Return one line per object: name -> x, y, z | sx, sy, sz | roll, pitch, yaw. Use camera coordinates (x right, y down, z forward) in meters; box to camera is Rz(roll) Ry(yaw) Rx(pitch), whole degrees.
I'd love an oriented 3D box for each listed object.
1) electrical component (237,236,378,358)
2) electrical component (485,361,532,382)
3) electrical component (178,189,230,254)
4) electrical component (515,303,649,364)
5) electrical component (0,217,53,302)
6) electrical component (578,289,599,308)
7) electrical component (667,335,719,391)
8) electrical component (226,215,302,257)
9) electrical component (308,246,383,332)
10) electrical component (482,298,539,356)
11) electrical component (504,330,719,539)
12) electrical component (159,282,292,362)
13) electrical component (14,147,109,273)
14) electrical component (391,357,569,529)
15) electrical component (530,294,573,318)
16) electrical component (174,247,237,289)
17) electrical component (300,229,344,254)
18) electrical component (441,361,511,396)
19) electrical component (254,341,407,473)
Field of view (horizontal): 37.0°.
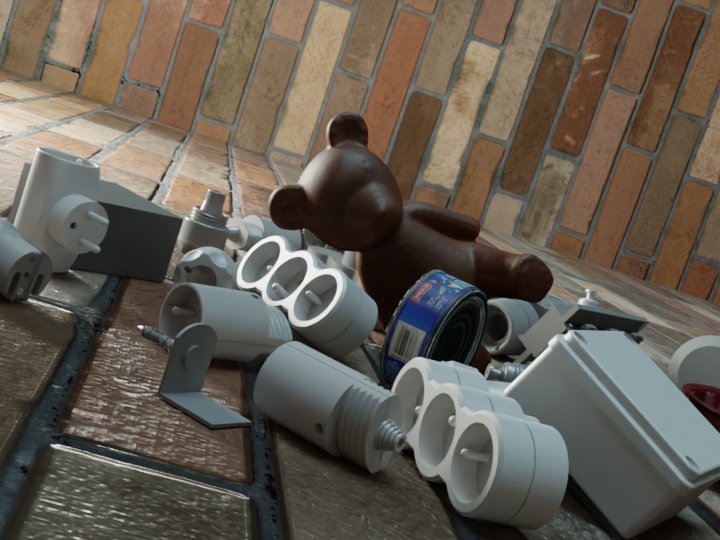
electrical component -> -0.031, 0.027, 0.799 | 0.074, 0.052, 0.138 | 43, -8, -35
electrical component -> 0.131, 0.087, 0.798 | 0.078, 0.040, 0.040 | 18, 8, -6
electrical component -> -0.138, -0.042, 0.975 | 0.043, 0.062, 0.043 | 18, 8, -3
electrical component -> 0.205, 0.074, 0.955 | 0.121, 0.078, 0.063 | 11, 40, -46
electrical component -> -0.211, -0.006, 0.637 | 0.046, 0.040, 0.040 | 29, 12, 27
electrical component -> 0.235, 0.059, 1.128 | 0.040, 0.078, 0.040 | 13, -6, 1
electrical component -> 0.341, 0.104, 1.044 | 0.080, 0.080, 0.051 | 21, 3, 19
electrical component -> -0.102, -0.032, 1.063 | 0.081, 0.043, 0.043 | 11, 11, -46
electrical component -> 0.000, 0.000, 0.970 | 0.052, 0.073, 0.138 | 13, 10, -38
electrical component -> 0.131, 0.053, 0.994 | 0.055, 0.055, 0.047 | 24, 13, 33
electrical component -> 0.153, 0.091, 0.626 | 0.108, 0.056, 0.109 | 51, 22, 24
electrical component -> -0.077, 0.034, 0.657 | 0.081, 0.043, 0.043 | 11, 11, -44
electrical component -> -0.198, -0.035, 0.727 | 0.079, 0.077, 0.043 | 25, 9, 35
electrical component -> 0.073, 0.092, 0.570 | 0.074, 0.052, 0.138 | 16, 7, -22
electrical component -> 0.182, 0.056, 1.066 | 0.080, 0.051, 0.080 | 24, 15, -7
electrical component -> -0.111, 0.004, 0.788 | 0.043, 0.043, 0.062 | 19, 6, -1
electrical component -> -0.023, -0.035, 1.093 | 0.099, 0.099, 0.064 | 25, 16, 38
electrical component -> 0.070, 0.083, 0.658 | 0.055, 0.045, 0.045 | 19, 8, -1
electrical component -> -0.011, 0.071, 0.550 | 0.081, 0.043, 0.043 | 24, 9, 34
